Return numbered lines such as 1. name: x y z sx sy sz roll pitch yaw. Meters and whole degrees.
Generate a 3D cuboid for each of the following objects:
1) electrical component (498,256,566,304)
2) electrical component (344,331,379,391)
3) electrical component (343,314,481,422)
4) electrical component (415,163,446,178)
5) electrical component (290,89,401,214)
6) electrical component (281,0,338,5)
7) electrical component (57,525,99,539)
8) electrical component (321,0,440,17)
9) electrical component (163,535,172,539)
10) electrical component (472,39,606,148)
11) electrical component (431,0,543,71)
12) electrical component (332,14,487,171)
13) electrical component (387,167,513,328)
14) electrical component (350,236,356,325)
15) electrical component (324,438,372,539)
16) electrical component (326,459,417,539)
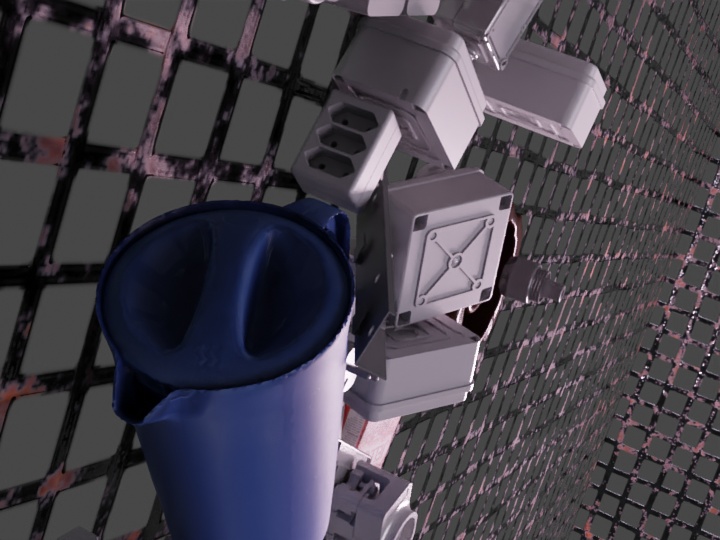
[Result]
1. electrical component: 0.173 0.014 1.072 0.043 0.062 0.043 -52 153 -41
2. electrical component: -0.022 0.066 0.793 0.047 0.076 0.083 -68 158 -1
3. electrical component: 0.033 0.075 0.884 0.113 0.078 0.057 -8 117 -36
4. electrical component: 0.067 -0.065 0.931 0.040 0.040 0.046 -54 149 -33
5. electrical component: -0.005 -0.074 0.743 0.065 0.047 0.076 -63 162 -12
6. electrical component: -0.021 -0.169 0.598 0.048 0.062 0.048 -49 151 -40
7. electrical component: -0.157 0.182 0.614 0.066 0.055 0.048 -21 129 -61
8. electrical component: 0.029 -0.250 0.643 0.105 0.060 0.186 -25 132 -60
9. electrical component: -0.099 0.240 0.726 0.057 0.113 0.078 -53 154 -40
10. electrical component: 0.152 -0.159 0.941 0.057 0.113 0.078 -65 158 0
11. electrical component: 0.097 -0.208 0.849 0.096 0.061 0.062 -59 156 -5
12. electrical component: 0.038 -0.126 0.755 0.057 0.078 0.113 -62 157 -9
13. electrical component: 0.062 -0.020 0.885 0.109 0.056 0.108 -15 127 -33
14. electrical component: 0.000 0.000 0.826 0.079 0.044 0.077 -66 158 -7
15. electrical component: -0.047 0.181 0.866 0.108 0.056 0.108 -64 158 -10
16. electrical component: 0.009 0.208 0.867 0.050 0.056 0.089 -41 145 -50
